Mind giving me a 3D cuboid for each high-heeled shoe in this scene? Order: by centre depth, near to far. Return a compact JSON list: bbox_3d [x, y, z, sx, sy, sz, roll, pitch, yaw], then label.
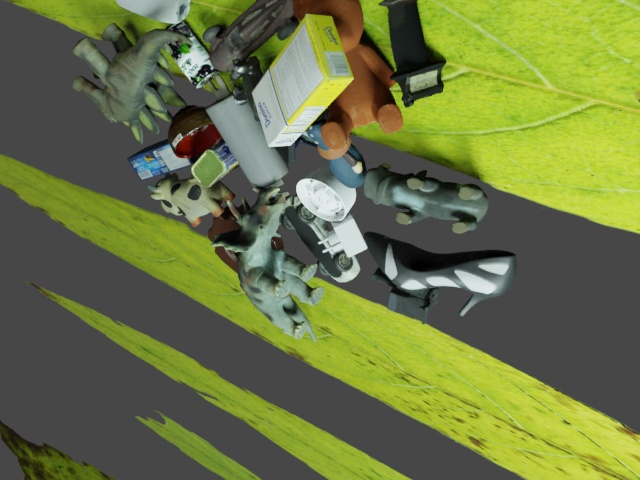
[{"bbox_3d":[0.191,0.021,0.883,0.249,0.086,0.145,36,123,16],"label":"high-heeled shoe"}]

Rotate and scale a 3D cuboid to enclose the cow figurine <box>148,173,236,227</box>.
[{"bbox_3d":[-0.284,-0.097,1.150,0.195,0.085,0.127,-13,121,47],"label":"cow figurine"}]

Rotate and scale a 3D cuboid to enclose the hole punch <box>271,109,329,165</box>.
[{"bbox_3d":[-0.035,-0.199,0.871,0.116,0.092,0.142,53,155,41],"label":"hole punch"}]

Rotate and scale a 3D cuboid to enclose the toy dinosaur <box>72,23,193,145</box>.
[{"bbox_3d":[-0.344,-0.294,0.992,0.198,0.105,0.471,44,155,-13],"label":"toy dinosaur"}]

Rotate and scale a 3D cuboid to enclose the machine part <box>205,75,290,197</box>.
[{"bbox_3d":[-0.127,-0.177,0.955,0.079,0.079,0.243,-9,120,43],"label":"machine part"}]

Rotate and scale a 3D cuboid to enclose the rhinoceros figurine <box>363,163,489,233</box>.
[{"bbox_3d":[0.154,-0.070,0.803,0.191,0.112,0.073,13,116,21],"label":"rhinoceros figurine"}]

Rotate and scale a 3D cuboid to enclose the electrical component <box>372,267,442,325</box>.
[{"bbox_3d":[0.151,0.094,0.971,0.119,0.075,0.047,18,133,20],"label":"electrical component"}]

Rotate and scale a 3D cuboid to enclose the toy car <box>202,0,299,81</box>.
[{"bbox_3d":[-0.112,-0.323,0.838,0.202,0.053,0.089,-17,110,47],"label":"toy car"}]

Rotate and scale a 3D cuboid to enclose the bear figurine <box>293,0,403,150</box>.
[{"bbox_3d":[0.037,-0.244,0.733,0.120,0.132,0.195,-12,124,14],"label":"bear figurine"}]

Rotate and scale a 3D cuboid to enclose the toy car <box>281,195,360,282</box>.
[{"bbox_3d":[-0.002,-0.003,1.026,0.201,0.056,0.073,53,146,-10],"label":"toy car"}]

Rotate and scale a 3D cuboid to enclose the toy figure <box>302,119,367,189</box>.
[{"bbox_3d":[0.026,-0.140,0.844,0.064,0.058,0.154,-6,148,26],"label":"toy figure"}]

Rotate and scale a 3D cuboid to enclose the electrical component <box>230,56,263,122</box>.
[{"bbox_3d":[-0.114,-0.244,0.856,0.102,0.045,0.078,122,132,-71],"label":"electrical component"}]

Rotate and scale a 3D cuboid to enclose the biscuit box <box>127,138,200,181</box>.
[{"bbox_3d":[-0.319,-0.176,1.124,0.203,0.063,0.059,-6,121,42],"label":"biscuit box"}]

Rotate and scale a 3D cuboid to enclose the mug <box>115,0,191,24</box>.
[{"bbox_3d":[-0.264,-0.409,0.872,0.107,0.081,0.109,27,131,1],"label":"mug"}]

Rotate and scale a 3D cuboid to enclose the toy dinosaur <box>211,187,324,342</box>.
[{"bbox_3d":[-0.101,0.077,1.058,0.192,0.131,0.404,32,150,25],"label":"toy dinosaur"}]

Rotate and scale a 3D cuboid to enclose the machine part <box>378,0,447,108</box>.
[{"bbox_3d":[0.122,-0.251,0.701,0.039,0.084,0.138,17,129,60],"label":"machine part"}]

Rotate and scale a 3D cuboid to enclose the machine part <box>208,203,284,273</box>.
[{"bbox_3d":[-0.164,0.007,1.164,0.180,0.056,0.179,23,136,23],"label":"machine part"}]
